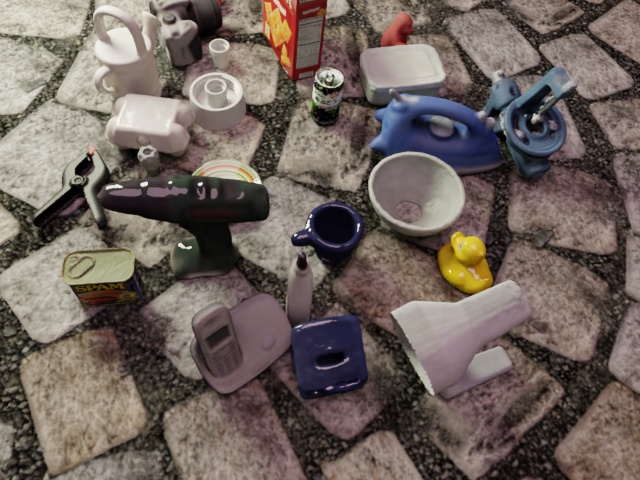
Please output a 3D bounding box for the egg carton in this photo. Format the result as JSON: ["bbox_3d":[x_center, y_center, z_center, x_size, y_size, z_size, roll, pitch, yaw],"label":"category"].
[{"bbox_3d":[-0.304,-0.205,1.032,0.150,0.069,0.107,6,59,-2],"label":"egg carton"}]

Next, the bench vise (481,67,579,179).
[{"bbox_3d":[0.369,-0.242,1.035,0.122,0.220,0.207,-33,67,-22],"label":"bench vise"}]

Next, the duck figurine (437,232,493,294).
[{"bbox_3d":[0.246,0.032,0.937,0.078,0.086,0.104,-30,66,-21],"label":"duck figurine"}]

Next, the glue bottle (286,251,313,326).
[{"bbox_3d":[-0.030,0.062,0.840,0.037,0.173,0.078,0,59,-6],"label":"glue bottle"}]

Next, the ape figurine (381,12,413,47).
[{"bbox_3d":[0.170,-0.433,1.202,0.076,0.092,0.078,20,59,7],"label":"ape figurine"}]

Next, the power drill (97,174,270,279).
[{"bbox_3d":[-0.190,-0.023,0.854,0.230,0.208,0.075,-7,60,-10],"label":"power drill"}]

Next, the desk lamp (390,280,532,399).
[{"bbox_3d":[0.191,0.138,0.794,0.203,0.213,0.117,-20,63,-16],"label":"desk lamp"}]

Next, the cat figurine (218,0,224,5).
[{"bbox_3d":[-0.272,-0.550,1.212,0.128,0.118,0.067,6,59,-2],"label":"cat figurine"}]

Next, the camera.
[{"bbox_3d":[-0.266,-0.446,1.161,0.137,0.101,0.143,-20,63,-16],"label":"camera"}]

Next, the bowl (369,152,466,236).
[{"bbox_3d":[0.162,-0.068,0.995,0.167,0.075,0.167,3,59,-4],"label":"bowl"}]

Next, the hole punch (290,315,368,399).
[{"bbox_3d":[0.015,0.170,0.829,0.109,0.091,0.101,-9,61,-11],"label":"hole punch"}]

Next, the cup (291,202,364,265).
[{"bbox_3d":[0.008,0.003,0.925,0.118,0.095,0.091,-16,62,-15],"label":"cup"}]

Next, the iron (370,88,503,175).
[{"bbox_3d":[0.227,-0.204,1.043,0.258,0.141,0.118,10,59,0],"label":"iron"}]

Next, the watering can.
[{"bbox_3d":[-0.350,-0.343,1.036,0.101,0.194,0.173,6,59,-2],"label":"watering can"}]

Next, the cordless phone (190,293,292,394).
[{"bbox_3d":[-0.109,0.123,0.789,0.148,0.185,0.094,-37,69,-24],"label":"cordless phone"}]
